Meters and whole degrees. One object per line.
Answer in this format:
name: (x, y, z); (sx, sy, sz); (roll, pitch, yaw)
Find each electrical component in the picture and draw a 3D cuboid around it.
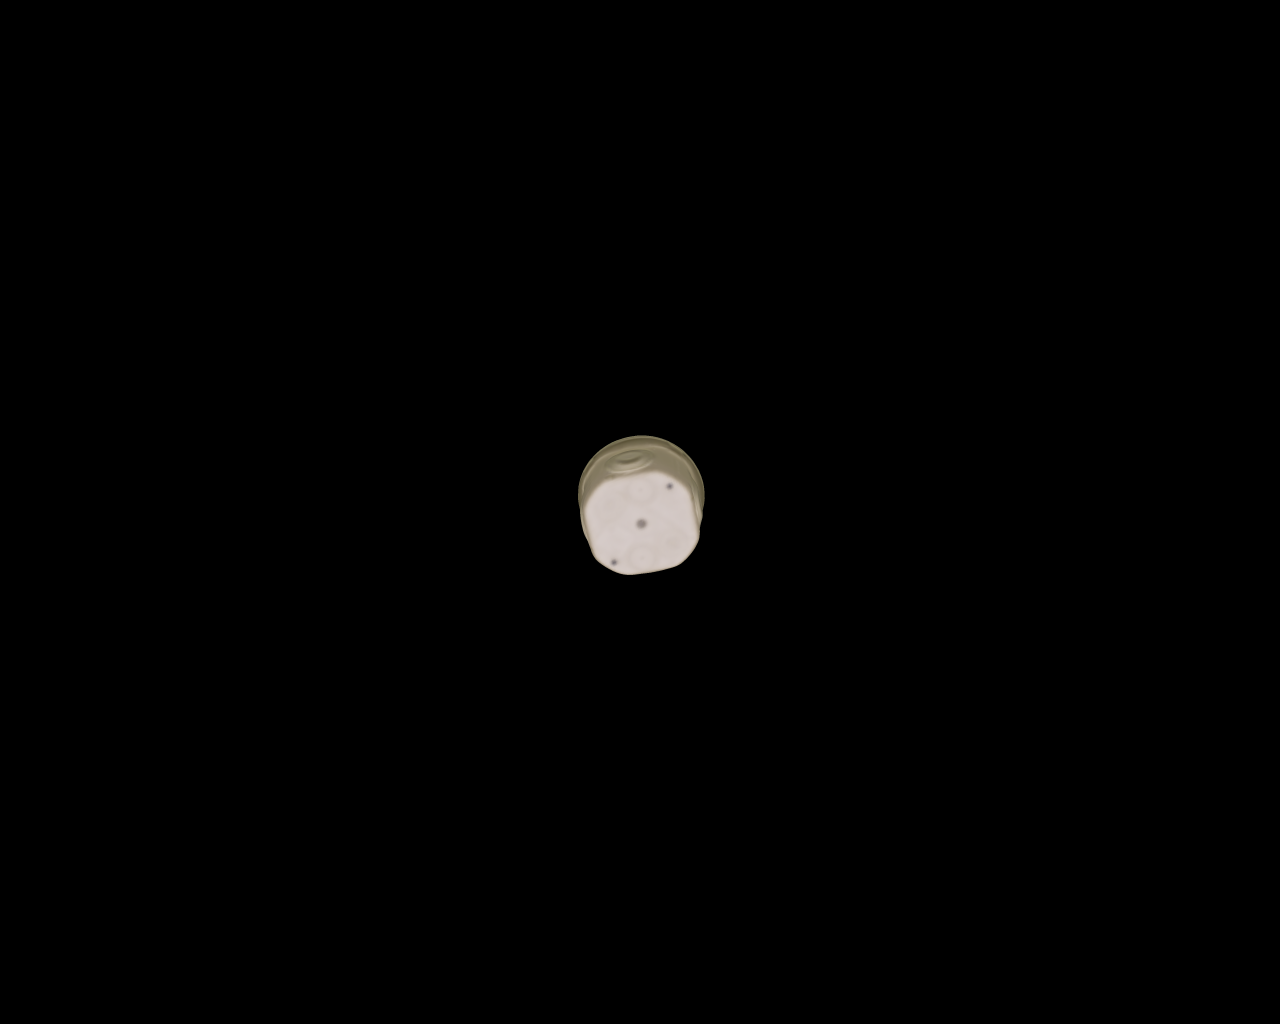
electrical component: (0.001, -0.003, 0.650); (0.080, 0.080, 0.051); (0, 24, 0)
